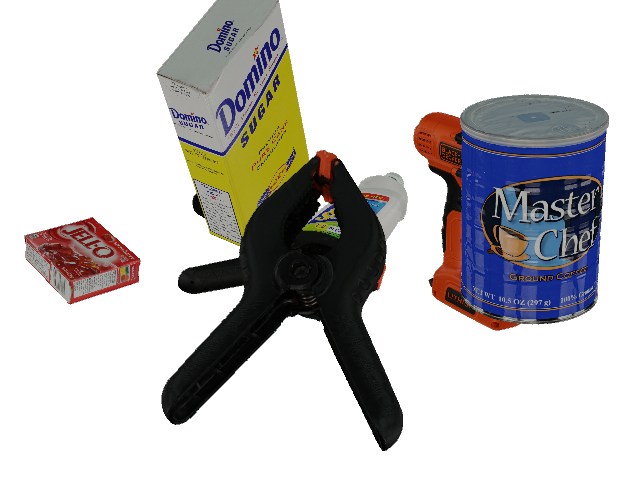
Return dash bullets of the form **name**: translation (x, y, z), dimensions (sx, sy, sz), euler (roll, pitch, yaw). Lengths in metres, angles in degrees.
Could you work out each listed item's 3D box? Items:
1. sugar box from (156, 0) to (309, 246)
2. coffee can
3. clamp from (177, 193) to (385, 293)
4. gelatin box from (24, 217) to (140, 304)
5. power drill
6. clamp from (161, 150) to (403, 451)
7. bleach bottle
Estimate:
- **sugar box**: translation (-0.055, -0.081, 0.751), dimensions (0.048, 0.093, 0.176), euler (23, -28, 19)
- **coffee can**: translation (0.153, -0.025, 0.777), dimensions (0.103, 0.140, 0.103), euler (-3, 24, 1)
- **clamp**: translation (-0.040, 0.021, 1.058), dimensions (0.210, 0.036, 0.164), euler (15, 32, -2)
- **gelatin box**: translation (-0.221, 0.016, 0.988), dimensions (0.073, 0.030, 0.089), euler (-18, 40, -36)
- **power drill**: translation (0.159, -0.016, 0.983), dimensions (0.057, 0.188, 0.185), euler (-17, 27, -28)
- **clamp**: translation (0.000, 0.031, 0.557), dimensions (0.120, 0.171, 0.039), euler (16, -27, 9)
- **bleach bottle**: translation (0.035, -0.018, 1.335), dimensions (0.103, 0.068, 0.250), euler (13, 36, 23)
